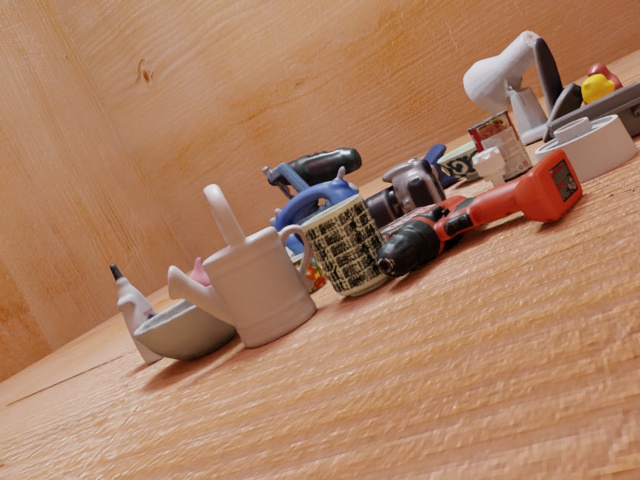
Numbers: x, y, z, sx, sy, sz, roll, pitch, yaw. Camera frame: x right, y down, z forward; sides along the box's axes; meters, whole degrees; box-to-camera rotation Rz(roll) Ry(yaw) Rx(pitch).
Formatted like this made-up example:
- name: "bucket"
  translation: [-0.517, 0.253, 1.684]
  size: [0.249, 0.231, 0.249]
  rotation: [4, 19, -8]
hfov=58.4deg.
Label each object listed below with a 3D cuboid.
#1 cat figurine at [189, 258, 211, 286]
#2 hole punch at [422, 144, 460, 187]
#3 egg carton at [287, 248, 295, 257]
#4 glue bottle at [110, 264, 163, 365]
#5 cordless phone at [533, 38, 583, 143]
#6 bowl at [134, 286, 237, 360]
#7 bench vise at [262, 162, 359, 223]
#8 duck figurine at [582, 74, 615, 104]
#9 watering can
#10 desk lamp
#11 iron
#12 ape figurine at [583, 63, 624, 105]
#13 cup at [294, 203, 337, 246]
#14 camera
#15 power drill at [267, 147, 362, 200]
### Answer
- name: "cat figurine"
  translation: [-0.185, 0.088, 0.939]
  size: [0.067, 0.118, 0.128]
  rotation: [-27, 6, 1]
- name: "hole punch"
  translation: [0.236, -0.148, 1.235]
  size: [0.101, 0.091, 0.108]
  rotation: [-28, 6, -3]
- name: "egg carton"
  translation: [-0.115, 0.064, 1.078]
  size: [0.150, 0.069, 0.107]
  rotation: [-27, 6, 3]
- name: "glue bottle"
  translation: [-0.303, 0.117, 0.947]
  size: [0.037, 0.173, 0.078]
  rotation: [-27, 6, 6]
- name: "cordless phone"
  translation: [0.413, -0.271, 1.024]
  size: [0.094, 0.185, 0.148]
  rotation: [-25, 6, 26]
- name: "bowl"
  translation: [-0.164, 0.117, 0.793]
  size: [0.167, 0.075, 0.167]
  rotation: [-27, 6, 3]
- name: "bench vise"
  translation: [-0.022, -0.092, 1.281]
  size: [0.207, 0.220, 0.121]
  rotation: [-27, 6, 0]
- name: "duck figurine"
  translation: [0.447, -0.221, 0.917]
  size: [0.105, 0.086, 0.077]
  rotation: [-31, 7, -32]
- name: "watering can"
  translation: [-0.097, 0.026, 0.688]
  size: [0.173, 0.194, 0.100]
  rotation: [-31, 7, -29]
- name: "desk lamp"
  translation: [0.430, -0.316, 1.213]
  size: [0.118, 0.213, 0.202]
  rotation: [-31, 7, -34]
- name: "iron"
  translation: [-0.018, -0.034, 1.139]
  size: [0.257, 0.141, 0.119]
  rotation: [-25, 6, 23]
- name: "ape figurine"
  translation: [0.551, -0.300, 1.117]
  size: [0.076, 0.092, 0.077]
  rotation: [-29, 6, -11]
- name: "cup"
  translation: [0.008, 0.003, 0.910]
  size: [0.091, 0.095, 0.118]
  rotation: [-24, 7, 32]
- name: "camera"
  translation: [0.137, -0.074, 0.973]
  size: [0.136, 0.101, 0.143]
  rotation: [-26, 6, 18]
- name: "power drill"
  translation: [0.010, -0.109, 1.341]
  size: [0.229, 0.208, 0.076]
  rotation: [-25, 6, 21]
